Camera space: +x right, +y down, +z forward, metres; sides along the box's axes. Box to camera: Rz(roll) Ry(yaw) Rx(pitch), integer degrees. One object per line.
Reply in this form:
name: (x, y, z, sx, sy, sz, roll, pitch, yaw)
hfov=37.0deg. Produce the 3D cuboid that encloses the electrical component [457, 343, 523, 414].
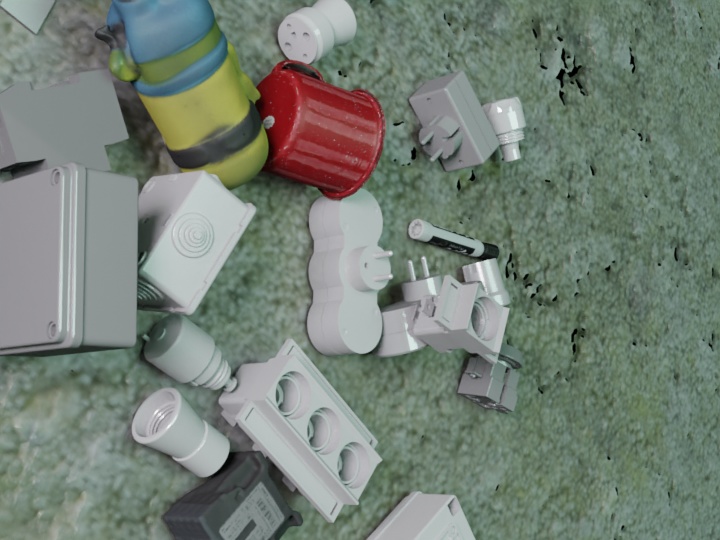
electrical component: (0.127, 0.100, 1.024, 0.066, 0.048, 0.055, 32, 69, -38)

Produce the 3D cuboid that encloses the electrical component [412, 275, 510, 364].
electrical component: (0.083, 0.043, 0.895, 0.081, 0.064, 0.042, 37, 60, -35)

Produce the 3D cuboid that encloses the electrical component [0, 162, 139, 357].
electrical component: (-0.190, -0.002, 0.665, 0.056, 0.109, 0.108, 8, 78, -48)

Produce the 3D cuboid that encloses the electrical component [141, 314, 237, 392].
electrical component: (-0.120, 0.064, 0.776, 0.078, 0.040, 0.040, 42, 56, -35)

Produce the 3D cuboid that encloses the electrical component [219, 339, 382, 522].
electrical component: (-0.047, 0.124, 0.825, 0.121, 0.063, 0.078, 53, 50, -27)

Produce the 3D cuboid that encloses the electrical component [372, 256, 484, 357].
electrical component: (0.058, 0.025, 0.958, 0.138, 0.052, 0.073, -16, 95, -45)

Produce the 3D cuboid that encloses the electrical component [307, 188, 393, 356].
electrical component: (0.000, 0.000, 0.886, 0.052, 0.074, 0.138, 10, 76, -44)

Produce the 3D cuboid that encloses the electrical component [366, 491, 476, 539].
electrical component: (0.053, 0.262, 0.911, 0.109, 0.056, 0.108, -39, 111, -42)

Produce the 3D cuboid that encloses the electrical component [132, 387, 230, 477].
electrical component: (-0.124, 0.118, 0.764, 0.065, 0.044, 0.044, 46, 53, -37)

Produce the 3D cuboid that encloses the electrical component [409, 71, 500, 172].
electrical component: (0.081, -0.130, 1.011, 0.075, 0.047, 0.083, -48, 117, -39)

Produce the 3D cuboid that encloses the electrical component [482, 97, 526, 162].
electrical component: (0.147, -0.141, 1.085, 0.043, 0.043, 0.062, -23, 101, -46)

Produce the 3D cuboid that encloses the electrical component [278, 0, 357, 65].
electrical component: (-0.036, -0.201, 0.904, 0.055, 0.045, 0.045, -40, 112, -42)

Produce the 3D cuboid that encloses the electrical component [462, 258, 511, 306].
electrical component: (0.120, 0.015, 1.035, 0.040, 0.040, 0.046, -12, 87, -46)

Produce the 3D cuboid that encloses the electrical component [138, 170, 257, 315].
electrical component: (-0.130, -0.020, 0.736, 0.048, 0.100, 0.099, 41, 68, -29)
